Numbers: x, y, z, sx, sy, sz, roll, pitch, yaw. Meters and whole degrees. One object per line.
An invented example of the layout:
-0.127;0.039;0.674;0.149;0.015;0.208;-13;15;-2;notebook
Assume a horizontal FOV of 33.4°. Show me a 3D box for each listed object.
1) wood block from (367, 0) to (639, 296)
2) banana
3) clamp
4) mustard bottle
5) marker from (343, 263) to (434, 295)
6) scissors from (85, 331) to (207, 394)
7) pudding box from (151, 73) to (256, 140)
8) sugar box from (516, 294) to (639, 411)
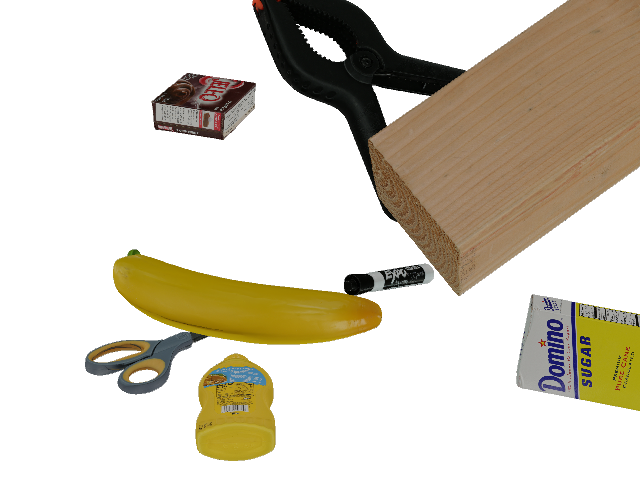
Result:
0.140;-0.070;0.659;0.206;0.091;0.090;-35;-22;-6;wood block
-0.062;0.035;0.680;0.198;0.037;0.069;13;33;25;banana
0.029;-0.119;0.820;0.210;0.164;0.036;34;-32;-4;clamp
-0.107;0.200;1.355;0.096;0.058;0.191;-3;26;-3;mustard bottle
0.061;0.035;0.950;0.020;0.020;0.120;0;4;39;marker
-0.144;0.117;1.121;0.201;0.016;0.096;-11;31;-27;scissors
-0.135;-0.159;1.250;0.090;0.039;0.113;9;30;13;pudding box
0.291;0.117;1.072;0.176;0.093;0.048;8;21;8;sugar box
